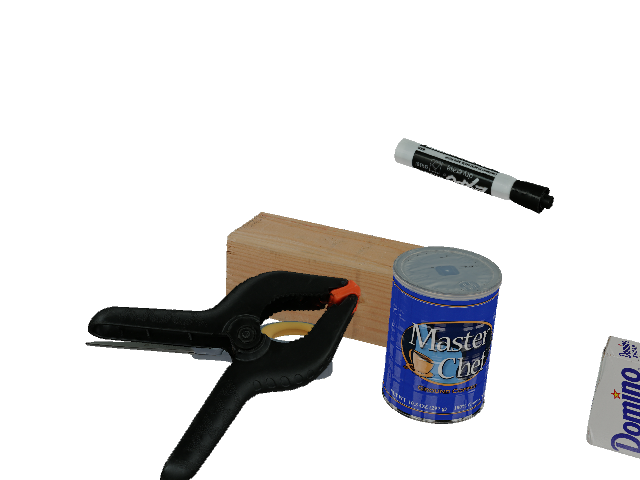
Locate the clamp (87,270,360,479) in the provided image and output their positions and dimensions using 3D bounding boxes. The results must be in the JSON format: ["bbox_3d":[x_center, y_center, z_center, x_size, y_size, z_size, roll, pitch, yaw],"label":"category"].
[{"bbox_3d":[-0.058,0.061,0.675,0.171,0.120,0.039,-32,-14,-23],"label":"clamp"}]

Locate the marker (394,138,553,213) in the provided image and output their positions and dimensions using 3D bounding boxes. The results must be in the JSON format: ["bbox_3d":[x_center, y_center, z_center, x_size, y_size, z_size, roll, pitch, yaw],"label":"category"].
[{"bbox_3d":[0.109,-0.046,0.761,0.121,0.020,0.020,22,10,27],"label":"marker"}]

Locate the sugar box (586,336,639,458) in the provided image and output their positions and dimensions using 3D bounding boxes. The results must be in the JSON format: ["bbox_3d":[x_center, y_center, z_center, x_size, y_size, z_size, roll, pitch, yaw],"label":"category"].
[{"bbox_3d":[0.319,0.149,0.894,0.176,0.093,0.048,12,24,18],"label":"sugar box"}]

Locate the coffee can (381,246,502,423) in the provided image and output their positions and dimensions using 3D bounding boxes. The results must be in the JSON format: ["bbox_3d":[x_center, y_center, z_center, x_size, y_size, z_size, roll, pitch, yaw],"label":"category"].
[{"bbox_3d":[0.115,0.090,1.030,0.103,0.140,0.103,3,25,-1],"label":"coffee can"}]

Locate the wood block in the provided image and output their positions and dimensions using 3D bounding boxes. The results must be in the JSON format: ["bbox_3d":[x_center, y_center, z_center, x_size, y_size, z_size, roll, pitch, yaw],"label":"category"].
[{"bbox_3d":[0.007,0.042,1.174,0.206,0.091,0.090,13,25,21],"label":"wood block"}]

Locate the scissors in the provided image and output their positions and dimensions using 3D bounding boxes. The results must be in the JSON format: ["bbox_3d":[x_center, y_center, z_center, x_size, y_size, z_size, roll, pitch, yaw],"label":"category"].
[{"bbox_3d":[-0.083,0.083,0.886,0.202,0.016,0.096,8,21,16],"label":"scissors"}]
